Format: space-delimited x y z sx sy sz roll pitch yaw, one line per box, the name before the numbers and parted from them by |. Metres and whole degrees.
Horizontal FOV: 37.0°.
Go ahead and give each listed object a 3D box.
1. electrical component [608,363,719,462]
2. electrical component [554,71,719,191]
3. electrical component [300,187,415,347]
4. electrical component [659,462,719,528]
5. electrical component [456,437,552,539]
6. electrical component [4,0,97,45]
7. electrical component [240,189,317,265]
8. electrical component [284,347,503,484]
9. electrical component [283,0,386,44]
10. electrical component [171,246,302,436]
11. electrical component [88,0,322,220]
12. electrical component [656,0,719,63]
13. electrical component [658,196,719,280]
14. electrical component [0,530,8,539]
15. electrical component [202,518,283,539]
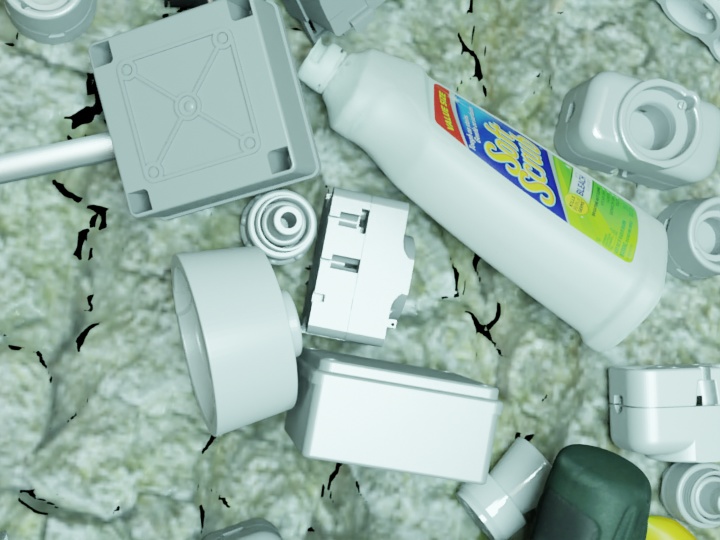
electrical component | 0.214 0.092 0.701 0.095 0.054 0.059 -1 87 -10
electrical component | 0.184 -0.091 0.702 0.095 0.059 0.053 16 84 -9
electrical component | 0.000 0.000 0.669 0.056 0.050 0.089 11 85 -8
electrical component | 0.224 0.146 0.695 0.043 0.062 0.043 0 87 -10
electrical component | 0.095 0.140 0.682 0.055 0.045 0.045 -38 94 -9
electrical component | -0.188 -0.168 0.645 0.055 0.047 0.055 1 87 -10
electrical component | -0.047 -0.028 0.655 0.048 0.062 0.048 0 88 -11
electrical component | 0.016 0.085 0.638 0.109 0.109 0.056 11 88 -9
electrical component | 0.009 -0.203 0.667 0.121 0.063 0.078 -40 136 -10
electrical component | -0.068 0.037 0.629 0.060 0.108 0.108 -12 89 -17
electrical component | -0.091 -0.094 0.635 0.109 0.056 0.108 -15 90 15
electrical component | 0.243 -0.199 0.721 0.138 0.052 0.073 39 82 -5
electrical component | 0.230 -0.022 0.712 0.055 0.047 0.055 1 87 -10
electrical component | -0.181 0.189 0.591 0.063 0.121 0.078 -13 90 -13
electrical component | -0.061 0.203 0.643 0.054 0.059 0.095 -17 90 -11
